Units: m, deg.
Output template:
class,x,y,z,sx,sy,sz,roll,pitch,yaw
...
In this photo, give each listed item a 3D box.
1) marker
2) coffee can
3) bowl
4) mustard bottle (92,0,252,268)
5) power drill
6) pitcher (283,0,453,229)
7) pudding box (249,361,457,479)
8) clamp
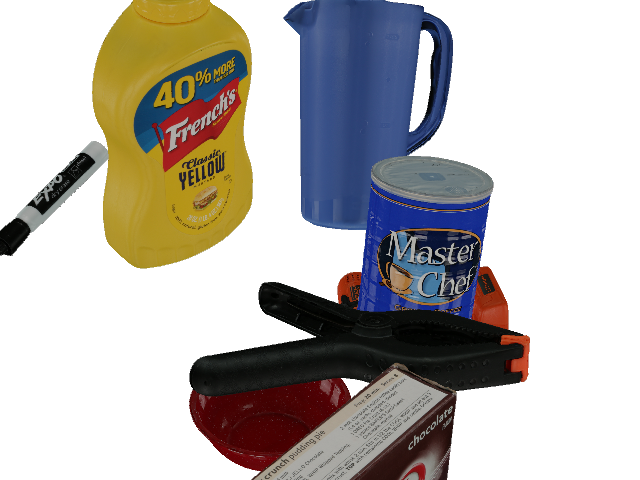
class,x,y,z,sx,sy,sz,roll,pitch,yaw
marker,-0.201,-0.031,0.796,0.020,0.020,0.121,0,40,40
coffee can,0.088,0.009,0.917,0.103,0.140,0.103,4,22,-2
bowl,-0.049,0.181,1.071,0.162,0.055,0.162,1,31,-1
mustard bottle,-0.082,-0.078,0.605,0.096,0.192,0.058,-28,51,-31
power drill,0.113,0.085,1.207,0.187,0.057,0.184,-4,27,-2
pitcher,0.048,-0.138,1.149,0.149,0.243,0.144,8,11,26
pudding box,0.011,0.119,0.461,0.039,0.090,0.113,25,41,30
clamp,0.032,0.066,0.714,0.210,0.036,0.164,2,18,6
